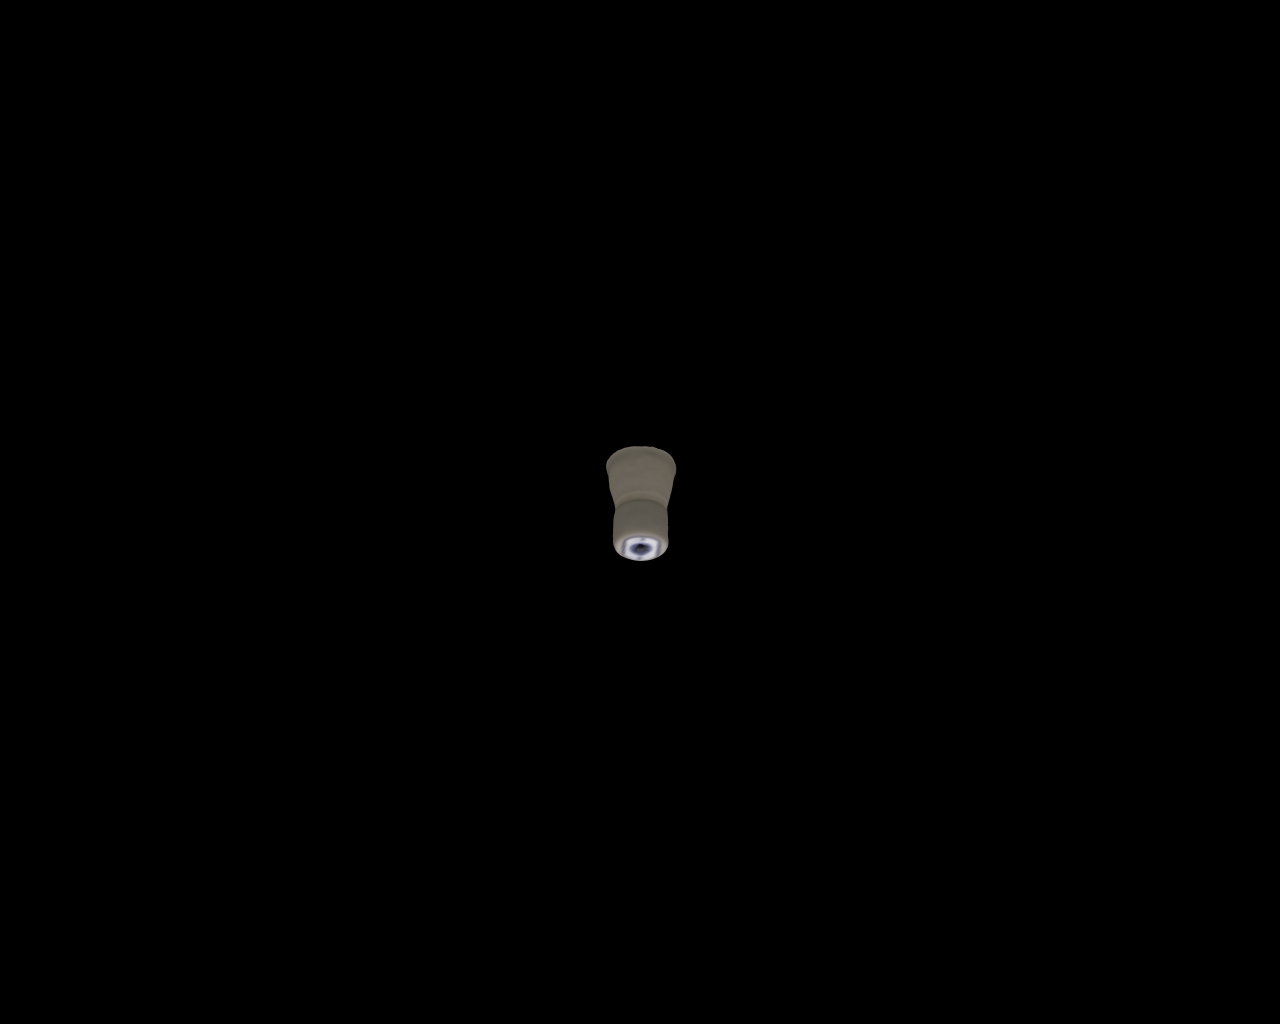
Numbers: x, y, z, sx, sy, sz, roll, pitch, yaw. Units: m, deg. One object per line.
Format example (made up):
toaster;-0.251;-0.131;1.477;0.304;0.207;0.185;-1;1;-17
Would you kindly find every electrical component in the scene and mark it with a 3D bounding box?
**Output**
electrical component;0.001;-0.003;0.650;0.044;0.065;0.044;0;-34;0
